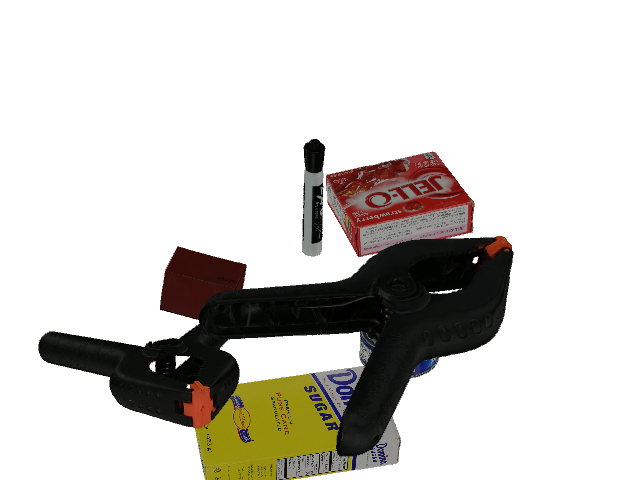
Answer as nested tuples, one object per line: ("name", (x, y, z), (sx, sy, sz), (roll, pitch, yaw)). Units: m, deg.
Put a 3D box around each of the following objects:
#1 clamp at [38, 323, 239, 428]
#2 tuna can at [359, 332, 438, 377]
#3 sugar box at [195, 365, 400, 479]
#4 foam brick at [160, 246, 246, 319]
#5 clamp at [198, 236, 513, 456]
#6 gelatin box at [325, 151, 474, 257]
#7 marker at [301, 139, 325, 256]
("clamp", (-0.110, 0.093, 0.817), (0.164, 0.036, 0.210), (-9, 14, -28))
("tuna can", (0.085, 0.110, 1.146), (0.086, 0.034, 0.086), (-1, 29, 0))
("sugar box", (-0.024, 0.169, 0.969), (0.176, 0.048, 0.093), (-9, 43, -9))
("foam brick", (-0.123, 0.049, 1.119), (0.078, 0.051, 0.053), (15, 31, 3))
("clamp", (0.039, 0.044, 0.529), (0.171, 0.039, 0.120), (-19, 46, -24))
("gelatin box", (0.056, -0.028, 0.767), (0.089, 0.030, 0.073), (-13, 37, -11))
("marker", (-0.007, -0.038, 0.963), (0.020, 0.121, 0.020), (1, 38, -1))
